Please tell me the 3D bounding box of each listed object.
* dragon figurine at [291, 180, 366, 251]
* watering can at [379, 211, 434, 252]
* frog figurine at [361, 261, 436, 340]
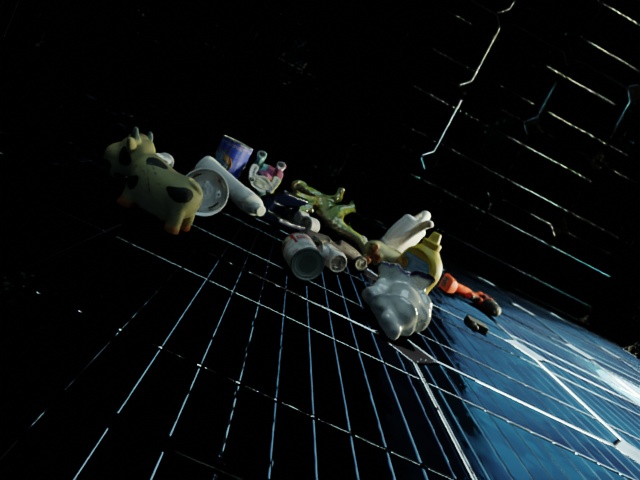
[{"bbox_3d":[0.005,-0.088,1.747,0.242,0.120,0.419,6,33,-26],"label":"dragon figurine"},{"bbox_3d":[0.303,-0.018,1.808,0.104,0.223,0.349,45,8,-1],"label":"watering can"},{"bbox_3d":[0.142,0.131,0.950,0.136,0.120,0.163,33,42,-14],"label":"frog figurine"}]
